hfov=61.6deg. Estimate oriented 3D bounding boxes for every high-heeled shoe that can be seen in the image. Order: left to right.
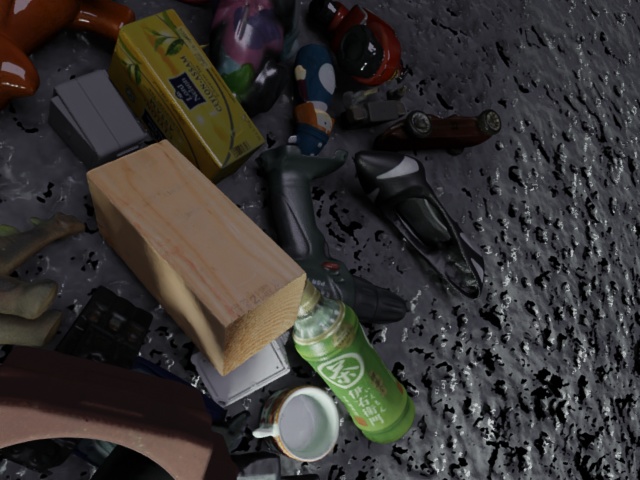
[{"bbox_3d":[0.130,-0.012,0.691,0.248,0.086,0.145,24,45,-41],"label":"high-heeled shoe"}]

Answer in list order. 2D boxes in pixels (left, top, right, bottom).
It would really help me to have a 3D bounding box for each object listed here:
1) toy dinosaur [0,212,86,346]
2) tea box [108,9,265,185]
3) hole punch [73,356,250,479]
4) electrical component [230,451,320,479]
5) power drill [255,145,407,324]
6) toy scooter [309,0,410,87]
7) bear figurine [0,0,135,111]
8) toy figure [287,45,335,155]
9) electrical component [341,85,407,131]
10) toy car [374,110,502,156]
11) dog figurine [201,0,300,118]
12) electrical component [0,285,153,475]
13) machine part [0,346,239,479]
[{"bbox_3d":[-0.353,0.086,0.363,0.199,0.105,0.471,31,39,7],"label":"toy dinosaur"},{"bbox_3d":[-0.147,-0.144,0.582,0.068,0.098,0.169,-40,95,-32],"label":"tea box"},{"bbox_3d":[-0.151,0.181,0.485,0.142,0.092,0.115,-53,132,-4],"label":"hole punch"},{"bbox_3d":[-0.062,0.253,0.544,0.119,0.048,0.075,4,74,-29],"label":"electrical component"},{"bbox_3d":[-0.001,-0.002,0.641,0.232,0.086,0.207,3,82,-26],"label":"power drill"},{"bbox_3d":[0.069,-0.264,0.735,0.135,0.075,0.184,12,38,-41],"label":"toy scooter"},{"bbox_3d":[-0.274,-0.188,0.501,0.132,0.120,0.196,15,65,-2],"label":"bear figurine"},{"bbox_3d":[-0.010,-0.174,0.689,0.064,0.058,0.154,8,72,-26],"label":"toy figure"},{"bbox_3d":[0.072,-0.177,0.721,0.102,0.078,0.045,-14,98,-29],"label":"electrical component"},{"bbox_3d":[0.166,-0.154,0.765,0.202,0.089,0.053,-8,82,-30],"label":"toy car"},{"bbox_3d":[-0.074,-0.261,0.579,0.108,0.219,0.191,18,65,-1],"label":"dog figurine"},{"bbox_3d":[-0.202,0.109,0.458,0.058,0.134,0.115,37,104,-18],"label":"electrical component"},{"bbox_3d":[-0.171,0.184,0.355,0.201,0.087,0.201,21,94,-22],"label":"machine part"}]
